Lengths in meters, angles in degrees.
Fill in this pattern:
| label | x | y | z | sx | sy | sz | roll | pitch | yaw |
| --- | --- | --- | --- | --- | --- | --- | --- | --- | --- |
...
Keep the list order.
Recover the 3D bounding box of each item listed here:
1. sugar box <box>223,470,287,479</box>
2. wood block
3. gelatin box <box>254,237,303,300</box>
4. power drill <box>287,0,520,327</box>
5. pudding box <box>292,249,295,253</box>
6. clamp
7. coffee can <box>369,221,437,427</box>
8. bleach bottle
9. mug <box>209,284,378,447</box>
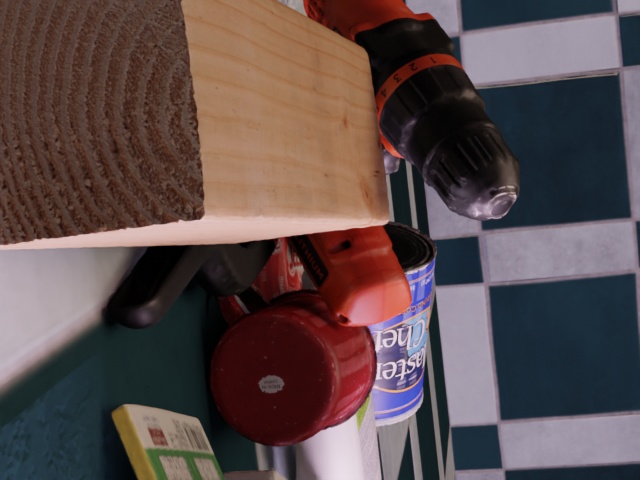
| label | x | y | z | sx | sy | sz | roll | pitch | yaw |
| --- | --- | --- | --- | --- | --- | --- | --- | --- | --- |
| sugar box | -0.025 | 0.208 | 0.673 | 0.176 | 0.048 | 0.093 | 57 | 28 | -62 |
| wood block | -0.046 | -0.046 | 0.439 | 0.205 | 0.091 | 0.090 | -2 | 84 | -70 |
| gelatin box | -0.028 | 0.022 | 0.794 | 0.089 | 0.030 | 0.073 | 33 | 52 | -78 |
| power drill | 0.036 | -0.036 | 0.594 | 0.188 | 0.057 | 0.184 | 105 | -34 | -47 |
| pudding box | 0.018 | -0.042 | 0.794 | 0.113 | 0.039 | 0.090 | -38 | 139 | -66 |
| clamp | -0.065 | -0.013 | 0.577 | 0.210 | 0.036 | 0.164 | 52 | 35 | -65 |
| coffee can | 0.039 | 0.067 | 0.876 | 0.102 | 0.103 | 0.140 | -74 | 168 | -64 |
| bleach bottle | 0.011 | 0.121 | 0.783 | 0.102 | 0.068 | 0.251 | -74 | 163 | -59 |
| mug | -0.025 | 0.070 | 0.657 | 0.117 | 0.093 | 0.081 | 55 | 13 | 7 |
